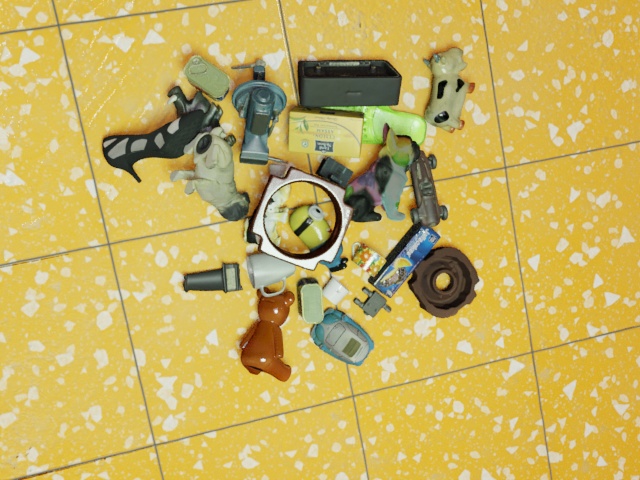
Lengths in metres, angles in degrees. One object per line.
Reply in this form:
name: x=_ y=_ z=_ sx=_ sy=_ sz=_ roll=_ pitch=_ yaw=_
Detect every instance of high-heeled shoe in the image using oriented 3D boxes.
high-heeled shoe: x=-0.374 y=-0.237 z=1.193 sx=0.249 sy=0.086 sz=0.145 roll=-41 pitch=75 yaw=9

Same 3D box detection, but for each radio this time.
radio: x=0.062 y=-0.362 z=1.237 sx=0.230 sy=0.131 sz=0.073 roll=-2 pitch=127 yaw=-9

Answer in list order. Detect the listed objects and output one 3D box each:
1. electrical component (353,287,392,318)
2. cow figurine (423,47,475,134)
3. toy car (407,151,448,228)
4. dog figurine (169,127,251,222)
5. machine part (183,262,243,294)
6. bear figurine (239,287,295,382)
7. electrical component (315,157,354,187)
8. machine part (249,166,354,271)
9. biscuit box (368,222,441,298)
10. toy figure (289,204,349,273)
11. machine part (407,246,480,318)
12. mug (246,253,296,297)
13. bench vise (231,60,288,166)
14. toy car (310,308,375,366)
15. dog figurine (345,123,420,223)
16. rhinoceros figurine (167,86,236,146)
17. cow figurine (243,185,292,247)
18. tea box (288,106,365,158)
electrical component: x=0.134 y=0.163 z=1.351 sx=0.094 sy=0.021 sz=0.063 roll=38 pitch=88 yaw=-10
cow figurine: x=0.306 y=-0.371 z=1.307 sx=0.127 sy=0.085 sz=0.194 roll=13 pitch=93 yaw=-16
toy car: x=0.254 y=-0.129 z=1.309 sx=0.089 sy=0.053 sz=0.202 roll=-5 pitch=75 yaw=-5
dog figurine: x=-0.212 y=-0.142 z=1.210 sx=0.172 sy=0.121 sz=0.190 roll=-50 pitch=139 yaw=11
machine part: x=-0.257 y=0.095 z=1.278 sx=0.139 sy=0.039 sz=0.084 roll=-8 pitch=104 yaw=-10
bear figurine: x=-0.118 y=0.220 z=1.284 sx=0.120 sy=0.131 sz=0.196 roll=4 pitch=60 yaw=23
electrical component: x=0.035 y=-0.158 z=1.261 sx=0.075 sy=0.119 sz=0.047 roll=29 pitch=90 yaw=-7
machine part: x=-0.042 y=-0.047 z=1.195 sx=0.201 sy=0.087 sz=0.201 roll=21 pitch=92 yaw=-9
biscuit box: x=0.209 y=0.047 z=1.333 sx=0.059 sy=0.063 sz=0.202 roll=40 pitch=88 yaw=-11
toy figure: x=-0.003 y=-0.003 z=1.288 sx=0.089 sy=0.082 sz=0.180 roll=-31 pitch=101 yaw=-7
machine part: x=0.310 y=0.104 z=1.357 sx=0.179 sy=0.056 sz=0.179 roll=-1 pitch=93 yaw=-9
mug: x=-0.110 y=0.075 z=1.270 sx=0.107 sy=0.080 sz=0.109 roll=-14 pitch=65 yaw=-16
bench vise: x=-0.138 y=-0.295 z=1.214 sx=0.129 sy=0.223 sz=0.240 roll=-1 pitch=63 yaw=-3
toy car: x=0.061 y=0.248 z=1.307 sx=0.161 sy=0.103 sz=0.109 roll=39 pitch=89 yaw=-8
dog figurine: x=0.137 y=-0.159 z=1.256 sx=0.192 sy=0.108 sz=0.219 roll=-2 pitch=110 yaw=0
rhinoceros figurine: x=-0.273 y=-0.269 z=1.232 sx=0.112 sy=0.073 sz=0.190 roll=-30 pitch=103 yaw=8
cow figurine: x=-0.122 y=-0.063 z=1.266 sx=0.098 sy=0.068 sz=0.167 roll=14 pitch=101 yaw=-3
tea box: x=0.015 y=-0.250 z=1.243 sx=0.170 sy=0.068 sz=0.098 roll=5 pitch=116 yaw=5
